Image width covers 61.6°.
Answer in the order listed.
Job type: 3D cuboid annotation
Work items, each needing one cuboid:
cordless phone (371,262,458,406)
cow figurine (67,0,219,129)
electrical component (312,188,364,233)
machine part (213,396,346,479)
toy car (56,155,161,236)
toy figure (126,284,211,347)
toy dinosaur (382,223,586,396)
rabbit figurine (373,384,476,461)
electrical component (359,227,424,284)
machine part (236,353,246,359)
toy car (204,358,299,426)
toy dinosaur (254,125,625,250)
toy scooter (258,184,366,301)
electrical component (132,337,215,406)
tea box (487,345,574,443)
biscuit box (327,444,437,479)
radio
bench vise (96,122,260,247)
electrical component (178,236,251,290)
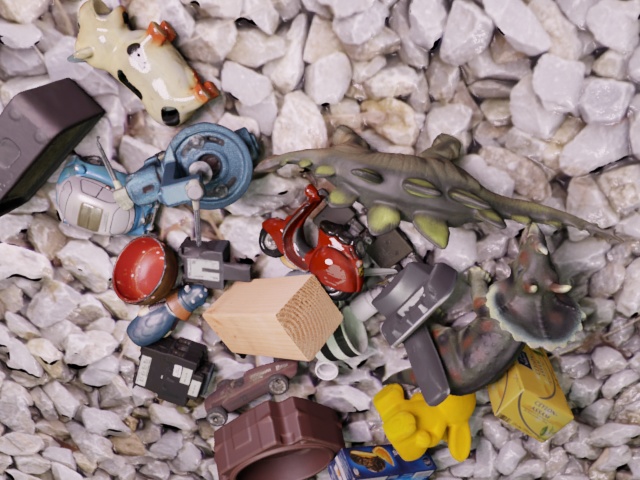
[{"bbox_3d":[0.163,0.136,0.792,0.088,0.184,0.146,12,132,-32],"label":"cordless phone"},{"bbox_3d":[-0.248,-0.239,0.734,0.127,0.085,0.194,-35,109,13],"label":"cow figurine"},{"bbox_3d":[0.021,-0.035,0.834,0.094,0.021,0.063,43,112,-9],"label":"electrical component"},{"bbox_3d":[-0.072,0.370,0.963,0.201,0.087,0.201,-35,139,19],"label":"machine part"},{"bbox_3d":[-0.336,-0.052,0.820,0.162,0.103,0.109,25,117,-5],"label":"toy car"},{"bbox_3d":[-0.256,0.120,0.913,0.154,0.058,0.064,-36,149,2],"label":"toy figure"},{"bbox_3d":[0.236,0.159,0.816,0.131,0.192,0.404,32,113,-8],"label":"toy dinosaur"},{"bbox_3d":[0.203,0.312,0.940,0.173,0.122,0.162,-35,102,0],"label":"rabbit figurine"},{"bbox_3d":[0.105,0.021,0.842,0.078,0.045,0.102,-31,109,20],"label":"electrical component"},{"bbox_3d":[-0.083,0.176,0.931,0.139,0.039,0.084,-11,143,12],"label":"machine part"},{"bbox_3d":[-0.125,0.257,0.956,0.202,0.089,0.053,-32,105,19],"label":"toy car"},{"bbox_3d":[0.141,-0.065,0.713,0.472,0.199,0.104,7,120,4],"label":"toy dinosaur"},{"bbox_3d":[-0.002,-0.002,0.793,0.184,0.075,0.135,33,118,14],"label":"toy scooter"},{"bbox_3d":[-0.264,0.236,0.978,0.134,0.058,0.114,21,118,-4],"label":"electrical component"},{"bbox_3d":[0.317,0.218,0.848,0.098,0.170,0.068,31,117,-11],"label":"tea box"},{"bbox_3d":[0.116,0.413,0.976,0.202,0.063,0.059,10,123,-34],"label":"biscuit box"},{"bbox_3d":[-0.429,-0.125,0.777,0.229,0.131,0.073,-40,104,21],"label":"radio"},{"bbox_3d":[-0.186,-0.086,0.724,0.224,0.241,0.128,-12,111,-6],"label":"bench vise"},{"bbox_3d":[-0.168,0.039,0.877,0.119,0.048,0.074,2,116,4],"label":"electrical component"}]
